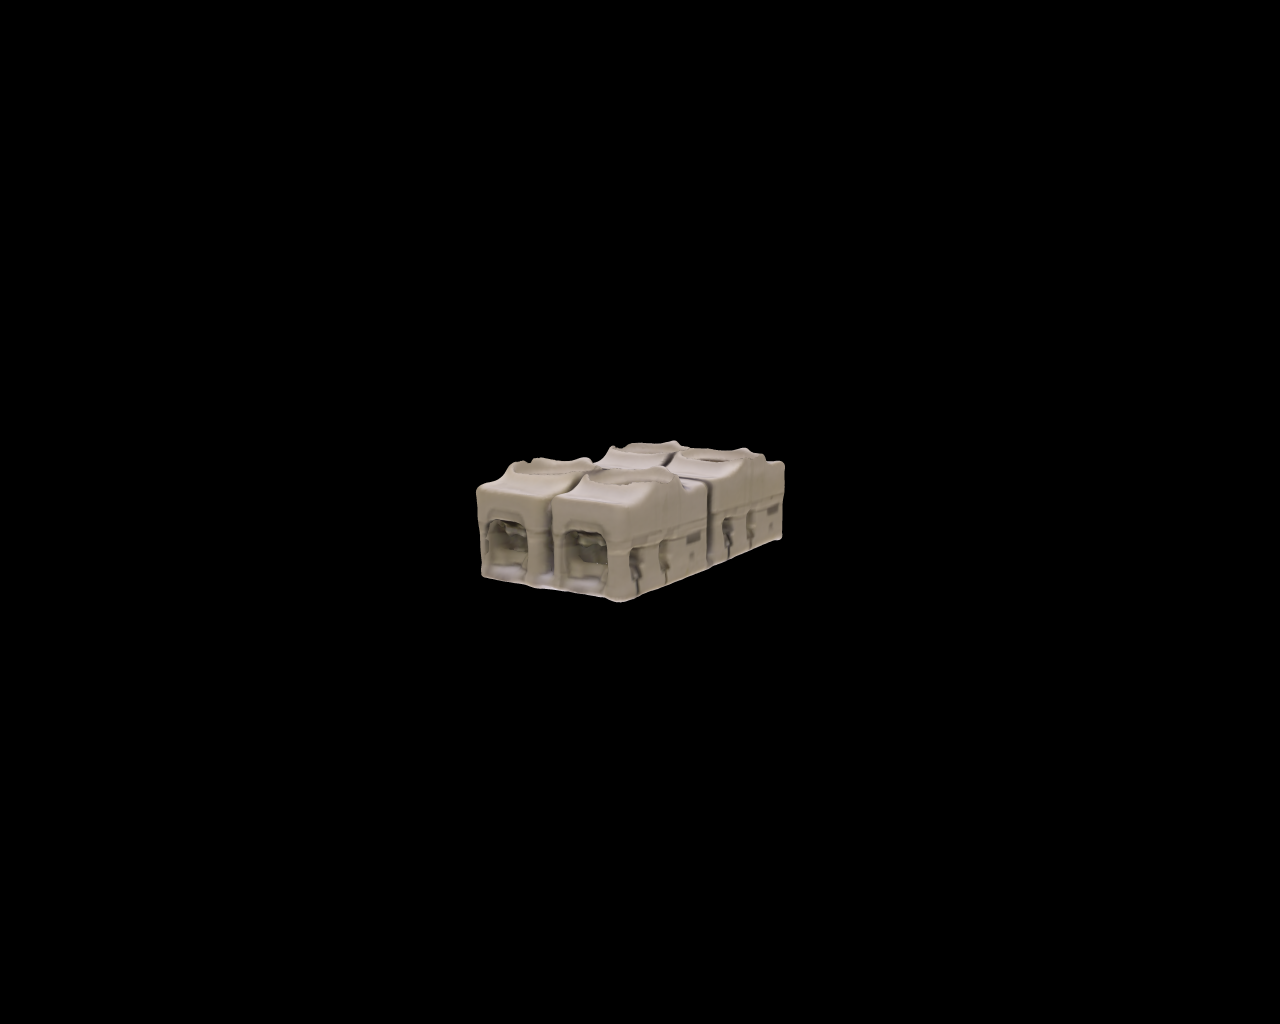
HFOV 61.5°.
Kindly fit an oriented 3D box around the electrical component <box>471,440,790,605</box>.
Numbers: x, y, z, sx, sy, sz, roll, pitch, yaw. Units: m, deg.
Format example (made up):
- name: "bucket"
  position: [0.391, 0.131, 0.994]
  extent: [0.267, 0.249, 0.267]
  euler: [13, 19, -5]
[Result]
- name: "electrical component"
  position: [0.001, -0.003, 0.650]
  extent: [0.105, 0.060, 0.186]
  euler: [8, 14, 35]
